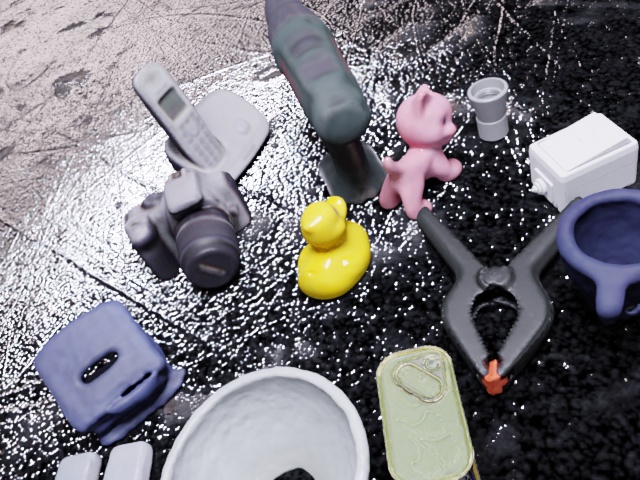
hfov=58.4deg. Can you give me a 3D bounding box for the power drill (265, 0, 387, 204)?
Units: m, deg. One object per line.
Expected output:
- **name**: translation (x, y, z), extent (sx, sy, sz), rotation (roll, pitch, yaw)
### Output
- **power drill**: translation (0.007, -0.151, 0.648), extent (0.075, 0.209, 0.229), rotation (-26, 44, 1)

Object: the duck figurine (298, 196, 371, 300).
- **duck figurine**: translation (0.005, 0.002, 0.594), extent (0.077, 0.086, 0.105), rotation (8, 53, 31)

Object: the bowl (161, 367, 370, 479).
- **bowl**: translation (-0.034, 0.189, 0.445), extent (0.167, 0.075, 0.167), rotation (-13, 45, 14)

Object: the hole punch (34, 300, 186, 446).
- **hole punch**: translation (-0.209, 0.129, 0.570), extent (0.109, 0.091, 0.100), rotation (-40, 45, -13)

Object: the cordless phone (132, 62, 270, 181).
- **cordless phone**: translation (-0.157, -0.170, 0.758), extent (0.093, 0.185, 0.148), rotation (8, 53, 30)

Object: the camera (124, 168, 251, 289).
- **camera**: translation (-0.153, -0.008, 0.666), extent (0.143, 0.101, 0.136), rotation (-25, 44, 1)

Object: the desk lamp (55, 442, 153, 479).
- **desk lamp**: translation (-0.234, 0.215, 0.413), extent (0.117, 0.214, 0.203), rotation (-15, 45, 11)

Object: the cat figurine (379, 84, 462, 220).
- **cat figurine**: translation (0.106, -0.107, 0.626), extent (0.067, 0.118, 0.128), rotation (19, 60, 37)

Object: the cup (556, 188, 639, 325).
- **cup**: translation (0.235, 0.031, 0.453), extent (0.091, 0.095, 0.118), rotation (6, 53, 29)
